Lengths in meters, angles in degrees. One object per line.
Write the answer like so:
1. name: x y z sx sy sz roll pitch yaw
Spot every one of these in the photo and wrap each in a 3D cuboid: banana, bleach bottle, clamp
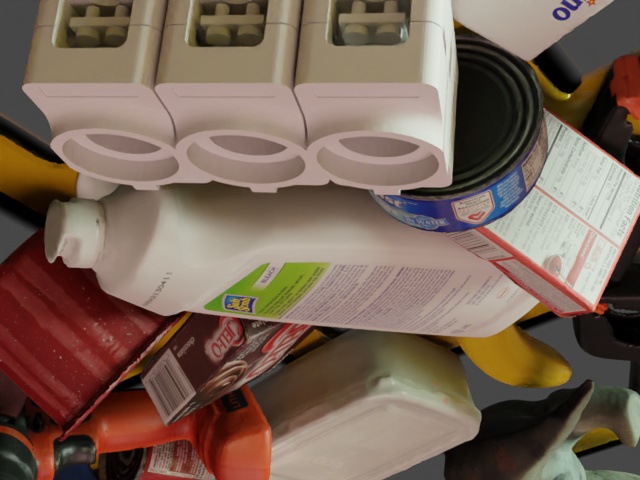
1. banana: 0.120 0.055 0.675 0.070 0.037 0.197 -12 146 10
2. bleach bottle: -0.003 0.001 0.517 0.250 0.068 0.103 5 143 -29
3. clamp: 0.191 -0.034 0.549 0.120 0.039 0.171 -15 146 15
4. clamp: 0.226 0.063 0.705 0.209 0.036 0.165 17 141 -33

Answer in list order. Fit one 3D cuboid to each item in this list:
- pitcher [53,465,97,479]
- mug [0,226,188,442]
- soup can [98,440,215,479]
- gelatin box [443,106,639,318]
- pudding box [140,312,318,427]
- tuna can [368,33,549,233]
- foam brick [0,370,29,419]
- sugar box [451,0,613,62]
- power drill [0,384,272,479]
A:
1. pitcher: -0.287 0.232 0.786 0.243 0.149 0.145 -27 130 23
2. mug: -0.128 0.040 0.561 0.081 0.117 0.093 44 102 -2
3. soup can: -0.098 0.160 0.768 0.102 0.068 0.069 19 139 -33
4. gelatin box: 0.104 -0.017 0.504 0.089 0.073 0.030 34 161 -14
5. pudding box: -0.042 0.053 0.610 0.089 0.039 0.114 -22 165 -43
6. tuna can: 0.056 -0.047 0.467 0.086 0.086 0.033 -13 148 11
7. foam brick: -0.198 0.059 0.597 0.078 0.053 0.051 25 100 -37
8. sugar box: 0.046 -0.134 0.372 0.175 0.048 0.094 18 142 -37
9. power drill: -0.127 0.125 0.638 0.187 0.184 0.057 1 109 -18
